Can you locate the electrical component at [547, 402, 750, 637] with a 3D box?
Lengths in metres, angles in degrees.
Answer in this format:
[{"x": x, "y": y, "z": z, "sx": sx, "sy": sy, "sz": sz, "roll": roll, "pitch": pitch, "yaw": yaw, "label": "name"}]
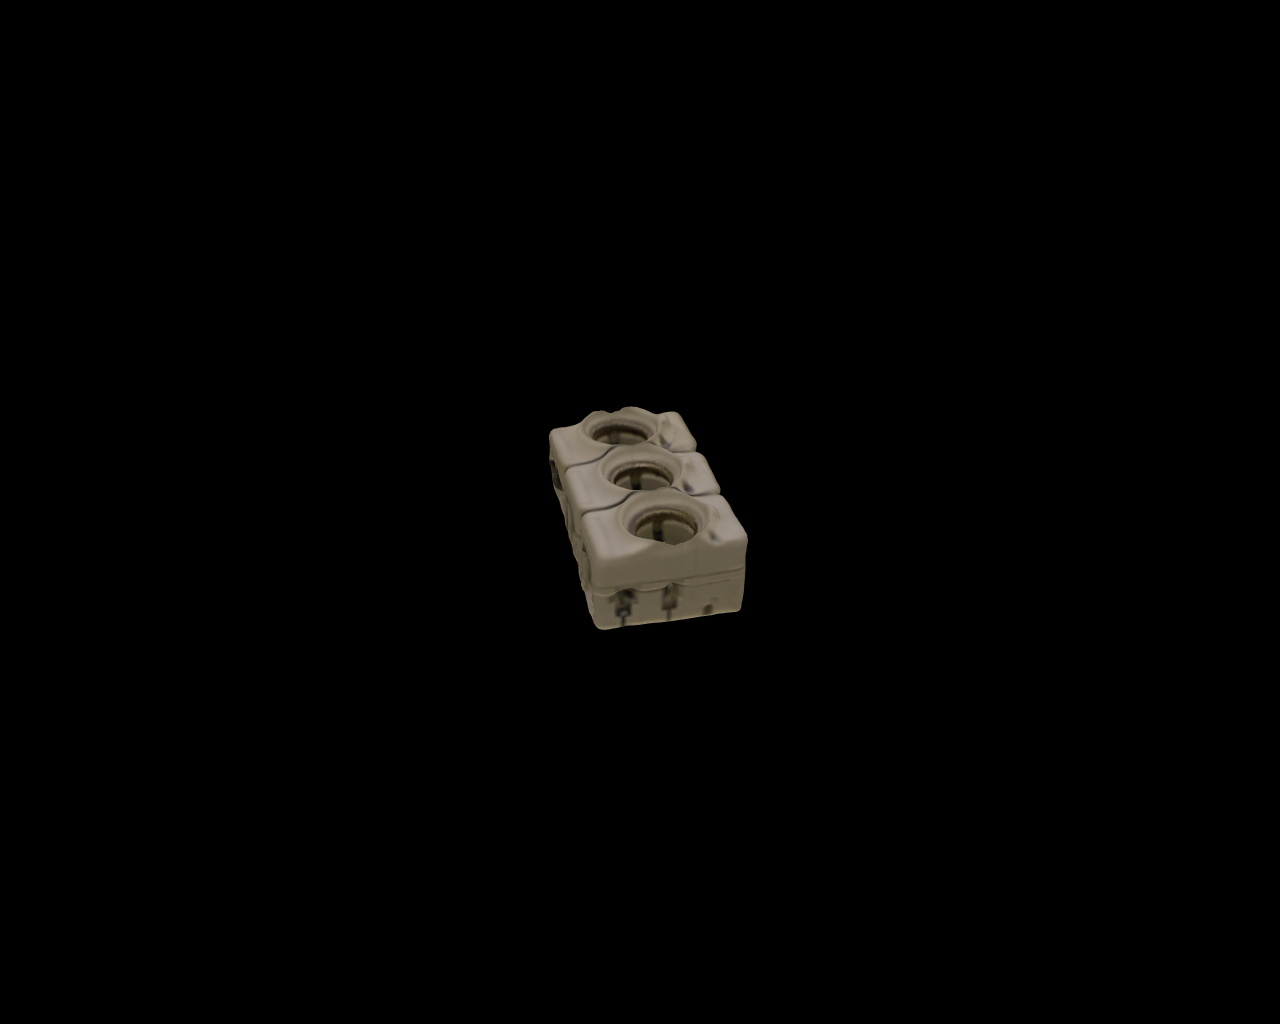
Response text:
[{"x": 0.001, "y": -0.003, "z": 0.650, "sx": 0.089, "sy": 0.061, "sz": 0.150, "roll": -8, "pitch": 36, "yaw": -11, "label": "electrical component"}]
